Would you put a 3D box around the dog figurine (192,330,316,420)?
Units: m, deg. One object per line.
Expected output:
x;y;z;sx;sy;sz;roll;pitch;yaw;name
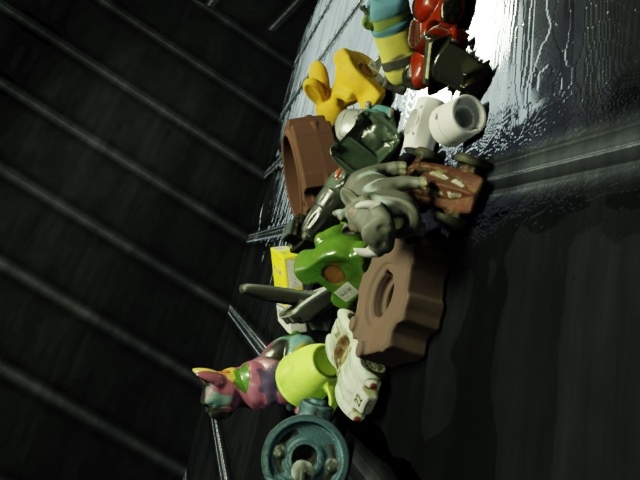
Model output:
-0.127;0.252;1.023;0.108;0.219;0.191;164;121;-71;dog figurine

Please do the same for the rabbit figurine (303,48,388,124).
0.042;-0.299;1.116;0.173;0.162;0.122;-47;23;48;rabbit figurine

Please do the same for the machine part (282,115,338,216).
-0.019;-0.130;1.076;0.201;0.087;0.201;117;143;-70;machine part

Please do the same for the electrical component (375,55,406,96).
0.141;-0.328;1.030;0.119;0.048;0.074;-103;33;-66;electrical component

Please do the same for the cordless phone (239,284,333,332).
-0.071;0.118;1.035;0.146;0.184;0.088;150;132;-71;cordless phone

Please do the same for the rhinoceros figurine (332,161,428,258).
0.070;-0.043;0.639;0.190;0.112;0.073;-97;9;-66;rhinoceros figurine

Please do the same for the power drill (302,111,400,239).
0.053;-0.106;0.869;0.232;0.086;0.207;-50;-10;-11;power drill

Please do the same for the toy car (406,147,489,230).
0.145;-0.070;0.679;0.202;0.053;0.089;-127;58;-75;toy car

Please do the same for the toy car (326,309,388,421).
0.046;0.170;0.762;0.202;0.056;0.073;-104;34;-67;toy car

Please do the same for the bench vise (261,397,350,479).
-0.033;0.332;0.721;0.223;0.129;0.240;-63;-2;-7;bench vise

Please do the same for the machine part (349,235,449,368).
0.097;0.073;0.683;0.179;0.056;0.179;-161;90;-76;machine part

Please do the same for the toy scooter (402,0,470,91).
0.181;-0.321;0.804;0.135;0.075;0.183;-179;103;-76;toy scooter

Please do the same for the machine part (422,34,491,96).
0.174;-0.227;0.718;0.139;0.039;0.084;-122;31;-56;machine part

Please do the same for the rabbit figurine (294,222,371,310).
0.050;-0.004;0.859;0.159;0.121;0.170;-56;6;42;rabbit figurine

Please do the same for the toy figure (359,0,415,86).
0.121;-0.345;0.897;0.089;0.082;0.179;-61;-40;-36;toy figure

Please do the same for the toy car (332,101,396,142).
0.075;-0.210;1.037;0.162;0.103;0.109;-170;98;-75;toy car

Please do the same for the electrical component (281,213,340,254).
-0.002;-0.003;1.016;0.115;0.134;0.058;136;148;-67;electrical component
